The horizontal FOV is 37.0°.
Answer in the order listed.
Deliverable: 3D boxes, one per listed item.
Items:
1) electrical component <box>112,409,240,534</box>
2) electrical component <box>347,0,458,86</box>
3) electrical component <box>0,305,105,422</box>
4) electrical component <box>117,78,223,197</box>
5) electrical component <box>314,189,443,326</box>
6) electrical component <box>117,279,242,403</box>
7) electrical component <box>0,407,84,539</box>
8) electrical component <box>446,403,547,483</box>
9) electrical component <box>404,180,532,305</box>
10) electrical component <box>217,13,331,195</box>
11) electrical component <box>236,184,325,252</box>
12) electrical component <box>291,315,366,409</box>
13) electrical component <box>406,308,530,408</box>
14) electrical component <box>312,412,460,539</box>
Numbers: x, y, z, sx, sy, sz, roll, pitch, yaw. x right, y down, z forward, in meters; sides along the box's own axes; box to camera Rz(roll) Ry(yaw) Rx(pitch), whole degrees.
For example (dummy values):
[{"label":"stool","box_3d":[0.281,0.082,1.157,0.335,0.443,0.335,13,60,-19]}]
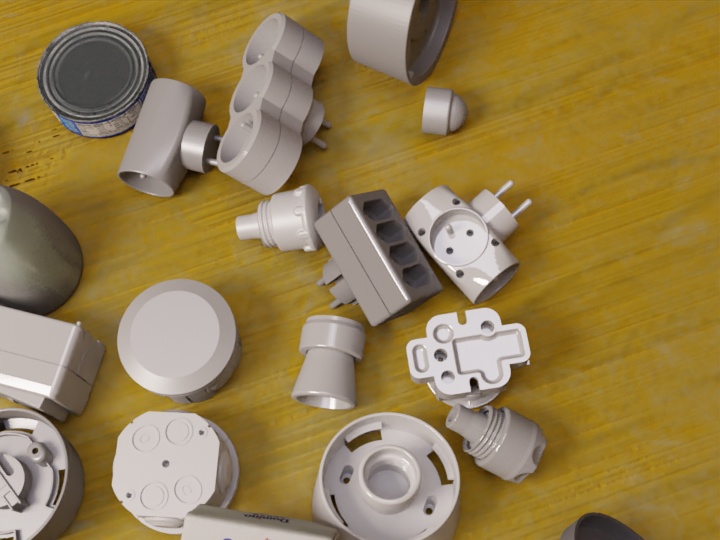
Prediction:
[{"label":"electrical component","box_3d":[-0.123,0.132,0.711,0.080,0.051,0.080,-1,71,3]},{"label":"electrical component","box_3d":[0.027,-0.195,0.787,0.060,0.108,0.108,19,73,16]},{"label":"electrical component","box_3d":[-0.235,0.062,0.737,0.096,0.061,0.061,13,72,8]},{"label":"electrical component","box_3d":[-0.129,-0.093,0.792,0.079,0.044,0.077,14,72,8]},{"label":"electrical component","box_3d":[0.000,0.000,0.747,0.076,0.047,0.083,-36,79,33]},{"label":"electrical component","box_3d":[-0.122,0.051,0.739,0.080,0.051,0.080,-1,71,3]},{"label":"electrical component","box_3d":[-0.232,0.141,0.708,0.099,0.064,0.099,-1,71,3]},{"label":"electrical component","box_3d":[0.087,0.108,0.702,0.062,0.043,0.043,29,74,-10]},{"label":"electrical component","box_3d":[0.084,-0.030,0.753,0.079,0.044,0.077,-41,73,-1]},{"label":"electrical component","box_3d":[-0.052,-0.115,0.790,0.074,0.052,0.138,28,58,-31]},{"label":"electrical component","box_3d":[-0.057,-0.034,0.768,0.062,0.048,0.048,-8,70,10]},{"label":"electrical component","box_3d":[-0.021,0.063,0.731,0.045,0.045,0.055,6,71,6]},{"label":"electrical component","box_3d":[0.072,0.061,0.719,0.078,0.057,0.058,-9,71,1]},{"label":"electrical component","box_3d":[0.018,0.146,0.703,0.099,0.064,0.099,1,58,-1]}]
